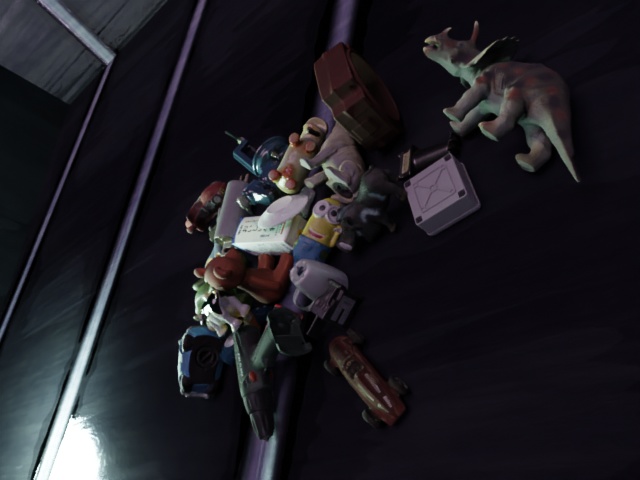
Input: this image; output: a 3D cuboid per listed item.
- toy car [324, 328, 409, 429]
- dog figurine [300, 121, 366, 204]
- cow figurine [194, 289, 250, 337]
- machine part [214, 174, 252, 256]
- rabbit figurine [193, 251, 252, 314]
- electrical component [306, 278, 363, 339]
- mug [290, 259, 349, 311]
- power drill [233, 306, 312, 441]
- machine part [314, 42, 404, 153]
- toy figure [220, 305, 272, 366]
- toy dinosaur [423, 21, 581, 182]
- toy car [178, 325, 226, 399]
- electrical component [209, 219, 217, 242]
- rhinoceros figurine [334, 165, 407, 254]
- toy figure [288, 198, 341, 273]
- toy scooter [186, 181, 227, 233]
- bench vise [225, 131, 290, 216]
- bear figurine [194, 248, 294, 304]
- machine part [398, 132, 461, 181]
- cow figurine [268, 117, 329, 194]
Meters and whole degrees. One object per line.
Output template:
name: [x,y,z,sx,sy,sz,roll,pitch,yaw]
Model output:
toy car: [0.074,0.235,0.931,0.089,0.053,0.202,-51,39,5]
dog figurine: [0.071,-0.184,1.176,0.172,0.121,0.190,34,68,13]
cow figurine: [-0.226,0.155,1.162,0.167,0.098,0.068,-27,27,55]
machine part: [-0.225,-0.068,1.416,0.079,0.079,0.243,-12,59,42]
rabbit figurine: [-0.228,0.109,1.307,0.159,0.121,0.170,-31,28,39]
electrical component: [0.021,0.140,1.028,0.048,0.074,0.119,26,83,51]
mug: [-0.015,0.088,1.073,0.109,0.107,0.081,-47,39,12]
power drill: [-0.096,0.246,1.053,0.207,0.086,0.232,-59,42,40]
machine part: [0.085,-0.302,1.137,0.087,0.200,0.201,-34,45,25]
toy figure: [-0.163,0.207,1.195,0.064,0.057,0.154,34,91,32]
toy dinosaur: [0.336,-0.243,0.912,0.192,0.131,0.405,-53,46,9]
toy car: [-0.277,0.282,1.245,0.103,0.109,0.161,154,123,-64]
electrical component: [-0.282,-0.022,1.490,0.063,0.021,0.094,-47,42,15]
rhinoceros figurine: [0.090,-0.052,1.038,0.073,0.112,0.190,-109,34,-48]
toy figure: [-0.006,-0.005,1.142,0.180,0.082,0.089,-65,13,3]
toy scooter: [-0.324,-0.082,1.511,0.184,0.075,0.135,-44,17,21]
bench vise: [-0.151,-0.183,1.361,0.223,0.128,0.241,-50,57,0]
bear figurine: [-0.163,0.063,1.175,0.120,0.195,0.132,-7,61,47]
machine part: [0.210,-0.164,1.050,0.139,0.039,0.084,-23,43,39]
cow figurine: [-0.037,-0.196,1.251,0.086,0.127,0.195,26,84,10]
